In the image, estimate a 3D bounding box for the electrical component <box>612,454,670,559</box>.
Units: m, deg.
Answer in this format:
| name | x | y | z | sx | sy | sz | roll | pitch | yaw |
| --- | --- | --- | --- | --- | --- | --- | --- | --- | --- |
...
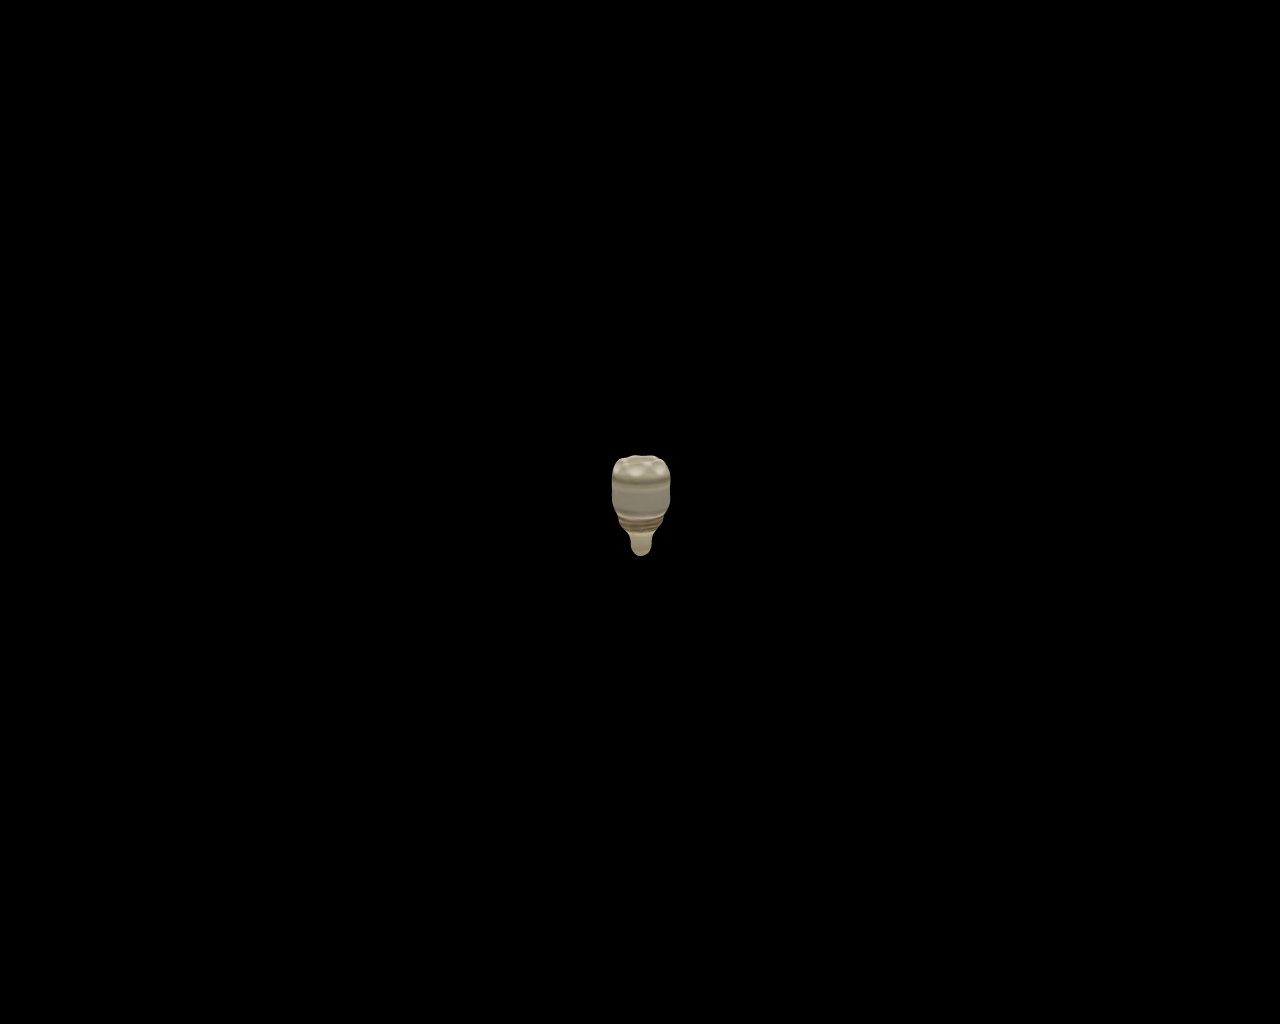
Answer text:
| name | x | y | z | sx | sy | sz | roll | pitch | yaw |
| --- | --- | --- | --- | --- | --- | --- | --- | --- | --- |
| electrical component | 0.001 | -0.003 | 0.650 | 0.035 | 0.061 | 0.035 | 0 | 14 | 0 |
